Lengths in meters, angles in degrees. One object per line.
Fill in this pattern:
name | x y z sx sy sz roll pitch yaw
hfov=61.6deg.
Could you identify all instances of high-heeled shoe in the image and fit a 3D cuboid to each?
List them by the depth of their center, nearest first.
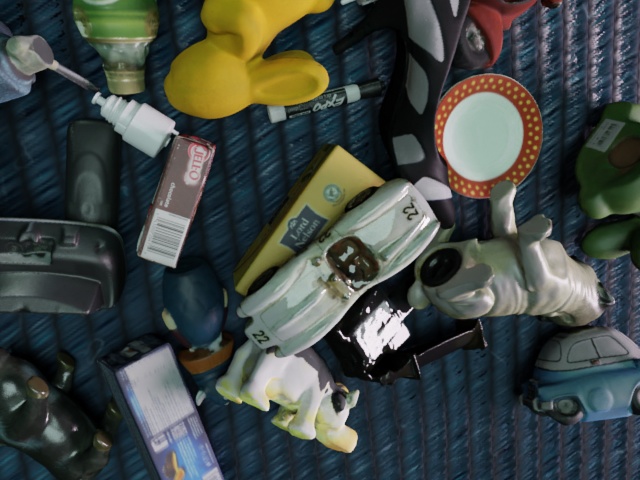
high-heeled shoe | 0.117 -0.134 0.502 0.145 0.086 0.248 -28 116 15

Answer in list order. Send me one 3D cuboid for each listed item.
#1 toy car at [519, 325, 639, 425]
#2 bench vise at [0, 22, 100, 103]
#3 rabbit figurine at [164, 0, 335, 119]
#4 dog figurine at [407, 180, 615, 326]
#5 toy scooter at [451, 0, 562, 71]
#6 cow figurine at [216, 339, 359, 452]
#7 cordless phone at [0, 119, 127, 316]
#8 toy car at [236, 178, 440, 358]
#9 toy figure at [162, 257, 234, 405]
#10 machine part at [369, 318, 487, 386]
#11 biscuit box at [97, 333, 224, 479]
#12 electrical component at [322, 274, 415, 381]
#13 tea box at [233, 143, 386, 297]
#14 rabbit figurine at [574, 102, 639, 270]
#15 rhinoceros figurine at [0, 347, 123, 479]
toy car | 0.312 0.150 0.621 0.162 0.109 0.103 -7 80 3
bench vise | -0.304 -0.068 0.424 0.224 0.128 0.240 -11 74 0
rabbit figurine | -0.070 -0.183 0.482 0.162 0.122 0.173 24 111 -24
dog figurine | 0.205 0.057 0.580 0.172 0.121 0.190 -31 123 23
toy scooter | 0.168 -0.262 0.513 0.135 0.075 0.183 -17 103 -13
cow figurine | -0.016 0.153 0.560 0.167 0.068 0.098 40 62 -29
cordless phone | -0.254 -0.024 0.494 0.147 0.089 0.184 3 90 -10
toy car | 0.016 0.026 0.484 0.202 0.056 0.073 -40 108 -1
toy figure | -0.117 0.095 0.546 0.064 0.058 0.154 -11 108 -2
machine part | 0.115 0.125 0.591 0.139 0.084 0.039 -19 80 -15
biscuit box | -0.154 0.199 0.548 0.059 0.063 0.202 -26 107 -34
electrical component | 0.058 0.083 0.575 0.119 0.048 0.074 -46 111 -29
tea box | -0.001 -0.002 0.540 0.098 0.068 0.169 33 95 -16
rabbit figurine | 0.362 -0.042 0.576 0.170 0.121 0.159 30 89 -29
rhinoceros figurine | -0.287 0.168 0.526 0.190 0.073 0.112 41 102 -17
